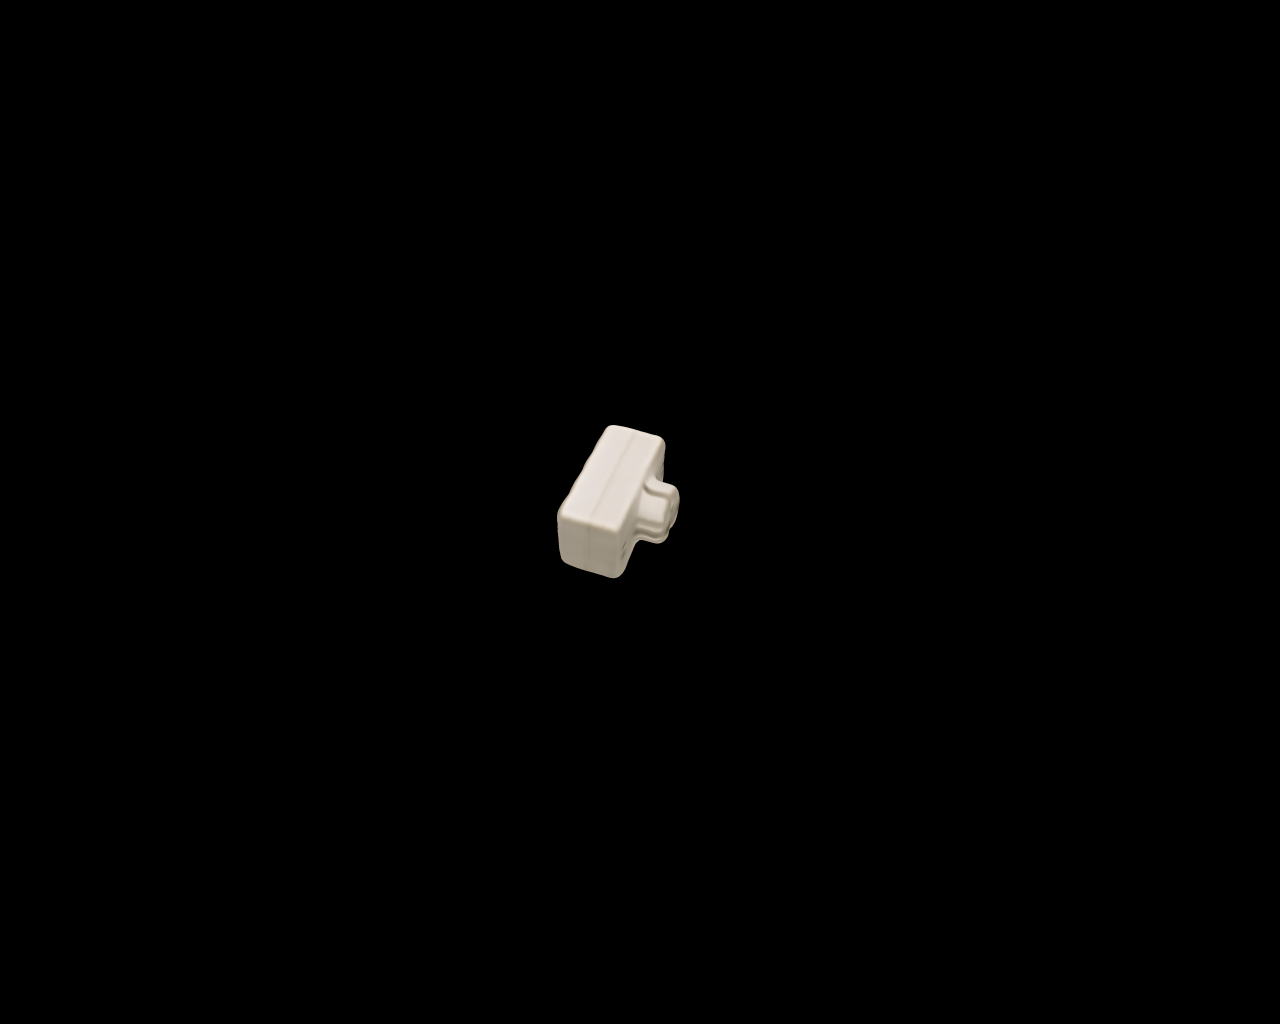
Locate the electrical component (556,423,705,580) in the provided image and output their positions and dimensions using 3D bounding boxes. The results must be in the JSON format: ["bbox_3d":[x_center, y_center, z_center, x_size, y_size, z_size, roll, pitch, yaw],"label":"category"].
[{"bbox_3d":[0.001,-0.003,0.650,0.076,0.083,0.047,16,-39,13],"label":"electrical component"}]
